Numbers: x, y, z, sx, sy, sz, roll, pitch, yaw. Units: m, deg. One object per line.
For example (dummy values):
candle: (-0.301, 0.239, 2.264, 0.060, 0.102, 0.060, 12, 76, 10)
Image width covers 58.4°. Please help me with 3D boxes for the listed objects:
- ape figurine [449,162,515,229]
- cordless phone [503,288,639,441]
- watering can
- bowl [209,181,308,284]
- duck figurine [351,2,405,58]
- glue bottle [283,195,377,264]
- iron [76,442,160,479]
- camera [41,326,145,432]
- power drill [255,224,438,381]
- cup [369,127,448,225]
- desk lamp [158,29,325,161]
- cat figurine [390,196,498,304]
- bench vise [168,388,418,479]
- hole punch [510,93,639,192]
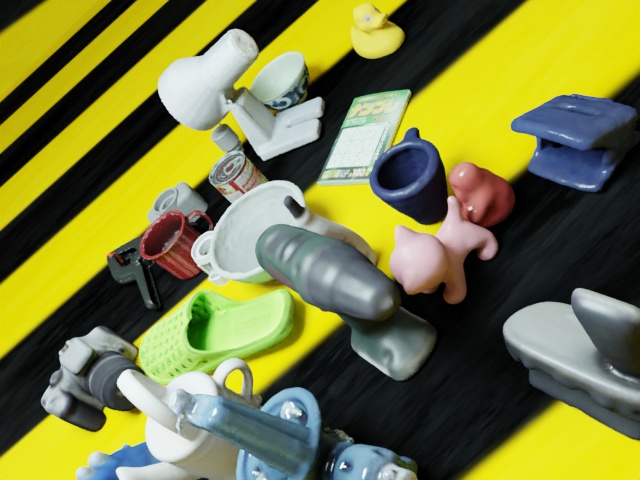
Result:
ape figurine: (0.179, -0.057, 0.662, 0.076, 0.092, 0.078, -6, 54, 35)
cordless phone: (0.212, 0.072, 0.460, 0.147, 0.186, 0.094, 19, 70, 45)
watering can: (-0.145, 0.204, 0.625, 0.100, 0.195, 0.173, 0, 58, 38)
bowl: (-0.073, 0.000, 0.824, 0.167, 0.075, 0.167, -21, 47, 24)
duck figurine: (0.087, -0.370, 0.992, 0.104, 0.086, 0.077, 21, 71, 45)
glue bottle: (0.006, 0.002, 0.686, 0.037, 0.174, 0.078, 8, 63, 42)
iron: (-0.238, 0.328, 0.636, 0.118, 0.142, 0.258, -23, 46, 22)
camera: (-0.325, 0.207, 0.833, 0.136, 0.101, 0.143, 15, 67, 44)
power drill: (0.035, 0.062, 0.589, 0.228, 0.209, 0.076, 26, 75, 47)
cup: (0.123, -0.074, 0.716, 0.091, 0.095, 0.118, -9, 52, 32)
desk lamp: (-0.132, -0.240, 0.960, 0.202, 0.214, 0.118, -17, 48, 27)
cat figurine: (0.125, 0.012, 0.628, 0.067, 0.118, 0.128, 23, 73, 46)
bench vise: (-0.019, 0.182, 0.525, 0.207, 0.220, 0.121, -17, 48, 27)
hole punch: (0.282, -0.124, 0.636, 0.101, 0.091, 0.108, -50, 42, -7)
